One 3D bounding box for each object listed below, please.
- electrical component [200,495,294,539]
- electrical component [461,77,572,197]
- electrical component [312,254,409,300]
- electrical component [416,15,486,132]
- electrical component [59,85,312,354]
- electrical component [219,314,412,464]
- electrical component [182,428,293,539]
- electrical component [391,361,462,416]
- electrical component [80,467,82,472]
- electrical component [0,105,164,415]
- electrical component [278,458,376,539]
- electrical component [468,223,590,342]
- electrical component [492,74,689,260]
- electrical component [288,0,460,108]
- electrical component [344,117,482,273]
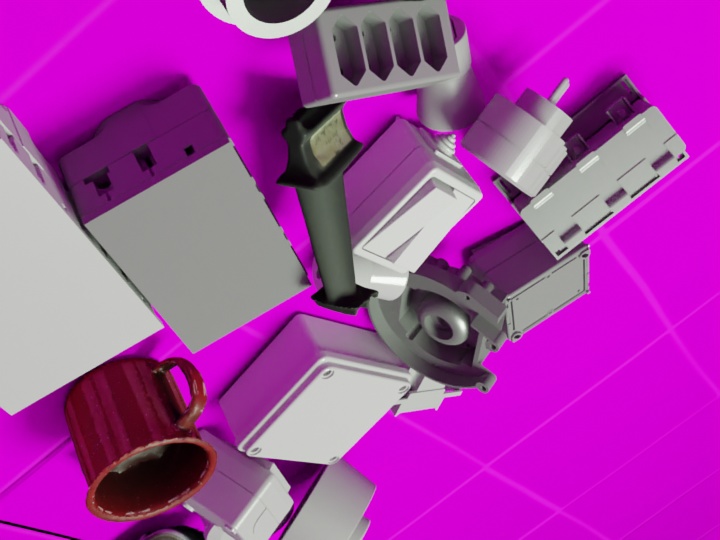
[{"bbox_3d":[-0.102,0.203,0.928,0.080,0.051,0.080,-20,143,-16],"label":"electrical component"},{"bbox_3d":[0.111,-0.092,0.692,0.073,0.052,0.138,-54,172,9],"label":"electrical component"},{"bbox_3d":[0.000,0.000,0.763,0.055,0.045,0.045,-1,135,-36],"label":"electrical component"},{"bbox_3d":[0.051,-0.123,0.657,0.044,0.044,0.065,-27,140,-7],"label":"electrical component"},{"bbox_3d":[-0.100,-0.028,0.638,0.089,0.061,0.150,-30,145,-3],"label":"electrical component"},{"bbox_3d":[-0.034,0.096,0.844,0.109,0.056,0.108,17,122,-47],"label":"electrical component"},{"bbox_3d":[-0.108,0.171,0.861,0.061,0.096,0.061,-52,150,-20],"label":"electrical component"},{"bbox_3d":[0.049,0.084,0.907,0.081,0.042,0.063,-4,133,-35],"label":"electrical component"},{"bbox_3d":[-0.184,0.151,0.814,0.040,0.040,0.046,-34,139,3],"label":"electrical component"},{"bbox_3d":[-0.201,-0.008,0.589,0.105,0.060,0.186,-30,145,-3],"label":"electrical component"},{"bbox_3d":[-0.026,0.223,0.953,0.108,0.060,0.108,-58,178,-3],"label":"electrical component"},{"bbox_3d":[0.138,-0.001,0.857,0.096,0.061,0.061,-32,143,-12],"label":"electrical component"},{"bbox_3d":[0.169,-0.070,0.778,0.121,0.063,0.078,-39,104,11],"label":"electrical component"},{"bbox_3d":[-0.001,-0.120,0.607,0.083,0.047,0.076,-15,-174,-28],"label":"electrical component"},{"bbox_3d":[0.033,-0.050,0.713,0.096,0.061,0.062,-45,143,18],"label":"electrical component"}]
